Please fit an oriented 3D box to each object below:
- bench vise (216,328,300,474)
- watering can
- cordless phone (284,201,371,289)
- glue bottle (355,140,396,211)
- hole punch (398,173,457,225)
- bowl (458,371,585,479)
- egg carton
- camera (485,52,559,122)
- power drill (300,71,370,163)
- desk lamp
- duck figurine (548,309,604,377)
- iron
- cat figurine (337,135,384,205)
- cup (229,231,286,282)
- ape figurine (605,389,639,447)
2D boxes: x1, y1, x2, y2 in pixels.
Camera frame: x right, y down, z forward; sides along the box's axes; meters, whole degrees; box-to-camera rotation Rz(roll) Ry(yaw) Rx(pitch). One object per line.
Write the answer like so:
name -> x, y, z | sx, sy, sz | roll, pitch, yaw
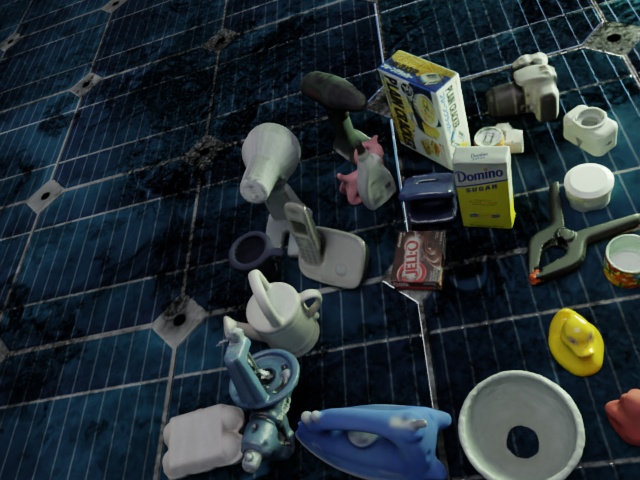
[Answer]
bench vise -> -0.090, 0.244, 0.901 | 0.121, 0.220, 0.207 | -21, 50, 8
watering can -> -0.084, 0.129, 1.002 | 0.173, 0.195, 0.100 | -41, 50, -10
cordless phone -> 0.010, 0.004, 1.063 | 0.147, 0.185, 0.094 | 10, 60, 29
glue bottle -> 0.099, -0.136, 1.138 | 0.078, 0.174, 0.037 | -40, 50, -9
hole punch -> 0.209, -0.094, 1.114 | 0.108, 0.091, 0.101 | -5, 53, 20
bowl -> 0.285, 0.278, 0.813 | 0.167, 0.075, 0.167 | -11, 52, 15
egg carton -> -0.195, 0.342, 0.972 | 0.150, 0.070, 0.107 | -19, 50, 9
camera -> 0.413, -0.316, 1.188 | 0.136, 0.101, 0.143 | -12, 51, 14
power drill -> 0.050, -0.269, 1.236 | 0.076, 0.209, 0.228 | -40, 50, -9
desk lamp -> -0.091, -0.100, 1.165 | 0.117, 0.214, 0.203 | -8, 52, 18
duck figurine -> 0.386, 0.143, 0.864 | 0.077, 0.086, 0.104 | -17, 50, 11
iron -> 0.058, 0.286, 0.858 | 0.257, 0.142, 0.118 | -2, 54, 22
cat figurine -> 0.088, -0.154, 1.193 | 0.128, 0.118, 0.067 | -37, 50, -7
cup -> -0.111, 0.043, 1.144 | 0.117, 0.095, 0.092 | 0, 55, 23
ape figurine -> 0.428, 0.232, 0.775 | 0.077, 0.092, 0.076 | 9, 59, 28
